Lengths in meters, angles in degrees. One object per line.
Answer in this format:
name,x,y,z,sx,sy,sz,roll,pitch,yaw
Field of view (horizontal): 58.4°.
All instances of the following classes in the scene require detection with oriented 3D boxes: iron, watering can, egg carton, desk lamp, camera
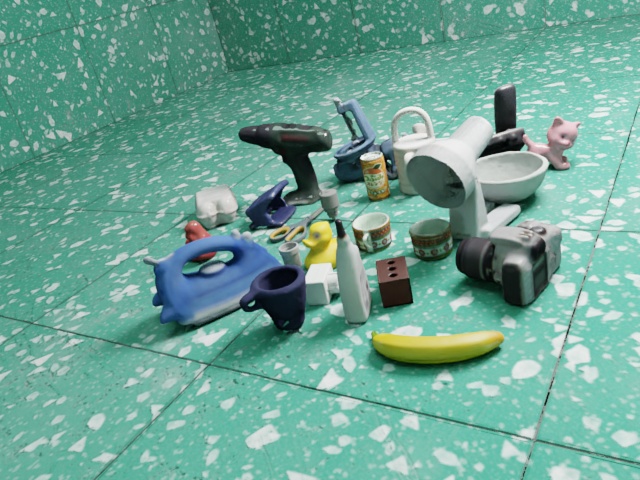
iron,-0.192,0.051,1.058,0.259,0.142,0.118,-24,27,-19
watering can,0.217,-0.215,1.323,0.101,0.194,0.172,-13,26,3
egg carton,-0.264,-0.088,1.459,0.107,0.069,0.150,-18,26,-8
desk lamp,0.266,-0.106,1.056,0.117,0.214,0.204,14,38,45
camera,0.297,0.019,0.917,0.136,0.101,0.143,11,35,42

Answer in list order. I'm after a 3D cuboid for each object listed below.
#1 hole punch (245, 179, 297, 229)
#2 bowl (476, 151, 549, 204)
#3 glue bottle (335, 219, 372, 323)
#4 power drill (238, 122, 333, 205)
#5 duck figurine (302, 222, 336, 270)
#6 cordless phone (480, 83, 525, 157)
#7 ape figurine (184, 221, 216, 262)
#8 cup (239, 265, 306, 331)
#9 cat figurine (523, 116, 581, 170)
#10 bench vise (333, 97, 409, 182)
hole punch,-0.123,-0.087,1.359,0.100,0.091,0.109,-2,28,24
bowl,0.385,-0.120,1.183,0.167,0.075,0.167,-11,26,6
glue bottle,0.047,0.044,0.912,0.037,0.173,0.078,-6,27,17
power drill,-0.073,-0.192,1.411,0.229,0.209,0.075,-6,27,16
duck figurine,0.010,0.004,1.113,0.105,0.086,0.077,-26,28,-23
cordless phone,0.400,-0.261,1.333,0.148,0.185,0.094,-19,26,-10
ape figurine,-0.270,0.000,1.258,0.076,0.092,0.077,-17,26,-5
cup,-0.069,0.107,0.935,0.118,0.095,0.091,-27,29,-25
cat figurine,0.512,-0.218,1.265,0.127,0.118,0.067,-6,27,17
bench vise,0.120,-0.262,1.438,0.207,0.220,0.121,-13,26,4
